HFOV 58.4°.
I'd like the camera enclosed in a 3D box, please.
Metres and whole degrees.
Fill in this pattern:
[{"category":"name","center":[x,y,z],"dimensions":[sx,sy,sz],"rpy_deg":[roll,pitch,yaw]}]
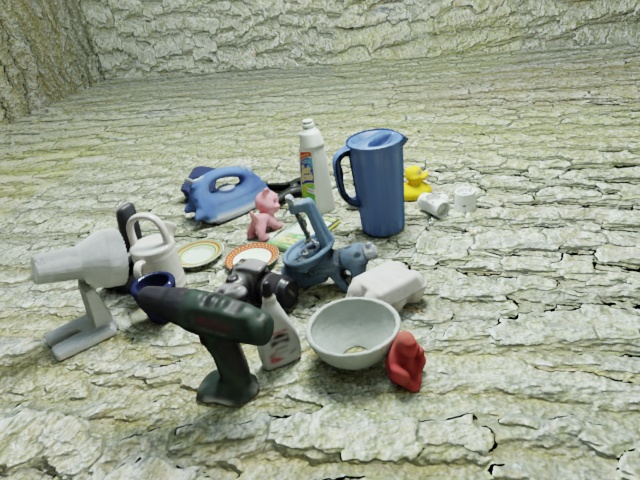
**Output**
[{"category":"camera","center":[-0.124,0.100,1.171],"dimensions":[0.136,0.101,0.143],"rpy_deg":[8,34,29]}]

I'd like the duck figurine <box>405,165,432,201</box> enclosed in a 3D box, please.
[{"category":"duck figurine","center":[0.246,-0.157,1.538],"dimensions":[0.104,0.086,0.077],"rpy_deg":[-8,29,3]}]

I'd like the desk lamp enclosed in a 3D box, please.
[{"category":"desk lamp","center":[-0.476,0.099,1.156],"dimensions":[0.204,0.214,0.117],"rpy_deg":[-27,34,-29]}]

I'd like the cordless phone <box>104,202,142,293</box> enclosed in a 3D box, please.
[{"category":"cordless phone","center":[-0.460,0.015,1.331],"dimensions":[0.094,0.185,0.148],"rpy_deg":[5,32,24]}]

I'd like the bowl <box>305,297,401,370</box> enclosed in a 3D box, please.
[{"category":"bowl","center":[0.061,0.176,1.010],"dimensions":[0.167,0.075,0.167],"rpy_deg":[-7,29,4]}]

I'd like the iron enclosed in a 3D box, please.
[{"category":"iron","center":[-0.256,-0.146,1.605],"dimensions":[0.259,0.142,0.118],"rpy_deg":[-25,33,-26]}]

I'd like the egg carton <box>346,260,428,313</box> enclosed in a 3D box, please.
[{"category":"egg carton","center":[0.131,0.100,1.131],"dimensions":[0.151,0.069,0.107],"rpy_deg":[-25,33,-26]}]

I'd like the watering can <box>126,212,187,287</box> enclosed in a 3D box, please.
[{"category":"watering can","center":[-0.372,0.021,1.286],"dimensions":[0.101,0.194,0.172],"rpy_deg":[-12,29,-4]}]

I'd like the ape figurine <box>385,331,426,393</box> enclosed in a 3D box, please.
[{"category":"ape figurine","center":[0.141,0.191,0.941],"dimensions":[0.078,0.092,0.075],"rpy_deg":[-26,33,-27]}]

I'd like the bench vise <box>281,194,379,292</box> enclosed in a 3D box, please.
[{"category":"bench vise","center":[0.010,-0.002,1.190],"dimensions":[0.207,0.220,0.121],"rpy_deg":[-10,29,0]}]

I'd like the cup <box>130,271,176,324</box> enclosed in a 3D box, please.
[{"category":"cup","center":[-0.326,0.128,1.185],"dimensions":[0.117,0.095,0.092],"rpy_deg":[12,35,33]}]

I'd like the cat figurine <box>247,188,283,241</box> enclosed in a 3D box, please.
[{"category":"cat figurine","center":[-0.145,-0.076,1.473],"dimensions":[0.067,0.118,0.128],"rpy_deg":[7,33,26]}]

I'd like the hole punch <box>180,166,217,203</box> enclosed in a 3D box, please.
[{"category":"hole punch","center":[-0.355,-0.163,1.715],"dimensions":[0.108,0.091,0.101],"rpy_deg":[9,34,30]}]

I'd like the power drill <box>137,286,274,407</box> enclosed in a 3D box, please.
[{"category":"power drill","center":[-0.180,0.172,0.948],"dimensions":[0.229,0.209,0.076],"rpy_deg":[1,31,18]}]

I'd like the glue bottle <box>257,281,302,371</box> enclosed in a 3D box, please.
[{"category":"glue bottle","center":[-0.081,0.145,1.003],"dimensions":[0.078,0.173,0.037],"rpy_deg":[-22,31,-21]}]
